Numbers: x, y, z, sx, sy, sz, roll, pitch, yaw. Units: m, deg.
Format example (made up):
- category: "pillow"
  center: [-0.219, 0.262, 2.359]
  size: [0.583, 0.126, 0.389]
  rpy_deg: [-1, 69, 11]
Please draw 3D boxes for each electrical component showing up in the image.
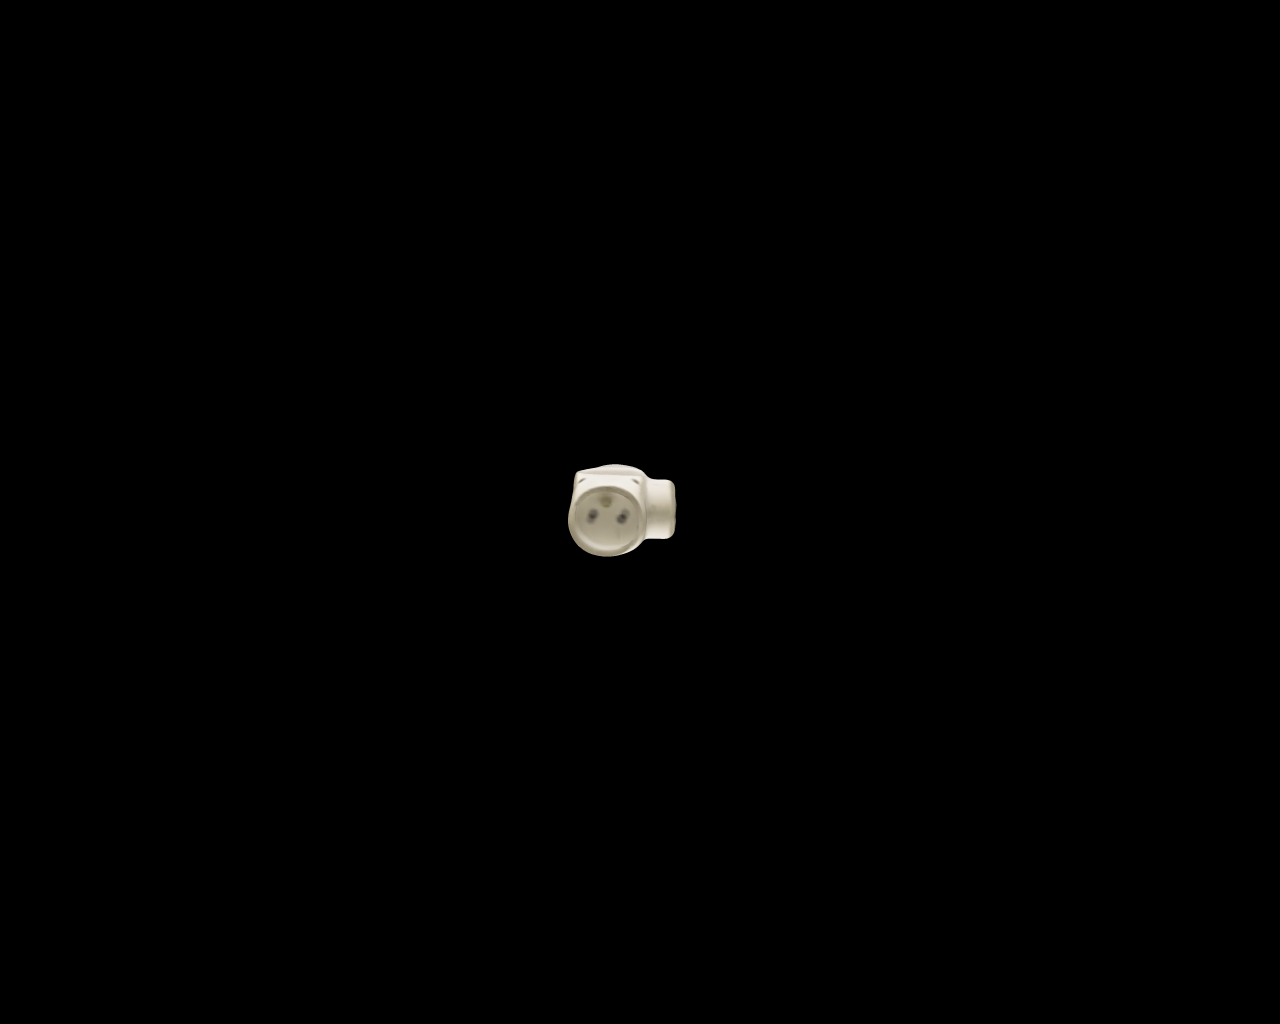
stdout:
- category: "electrical component"
  center: [0.001, -0.003, 0.650]
  size: [0.079, 0.043, 0.077]
  rpy_deg: [1, 11, 4]
